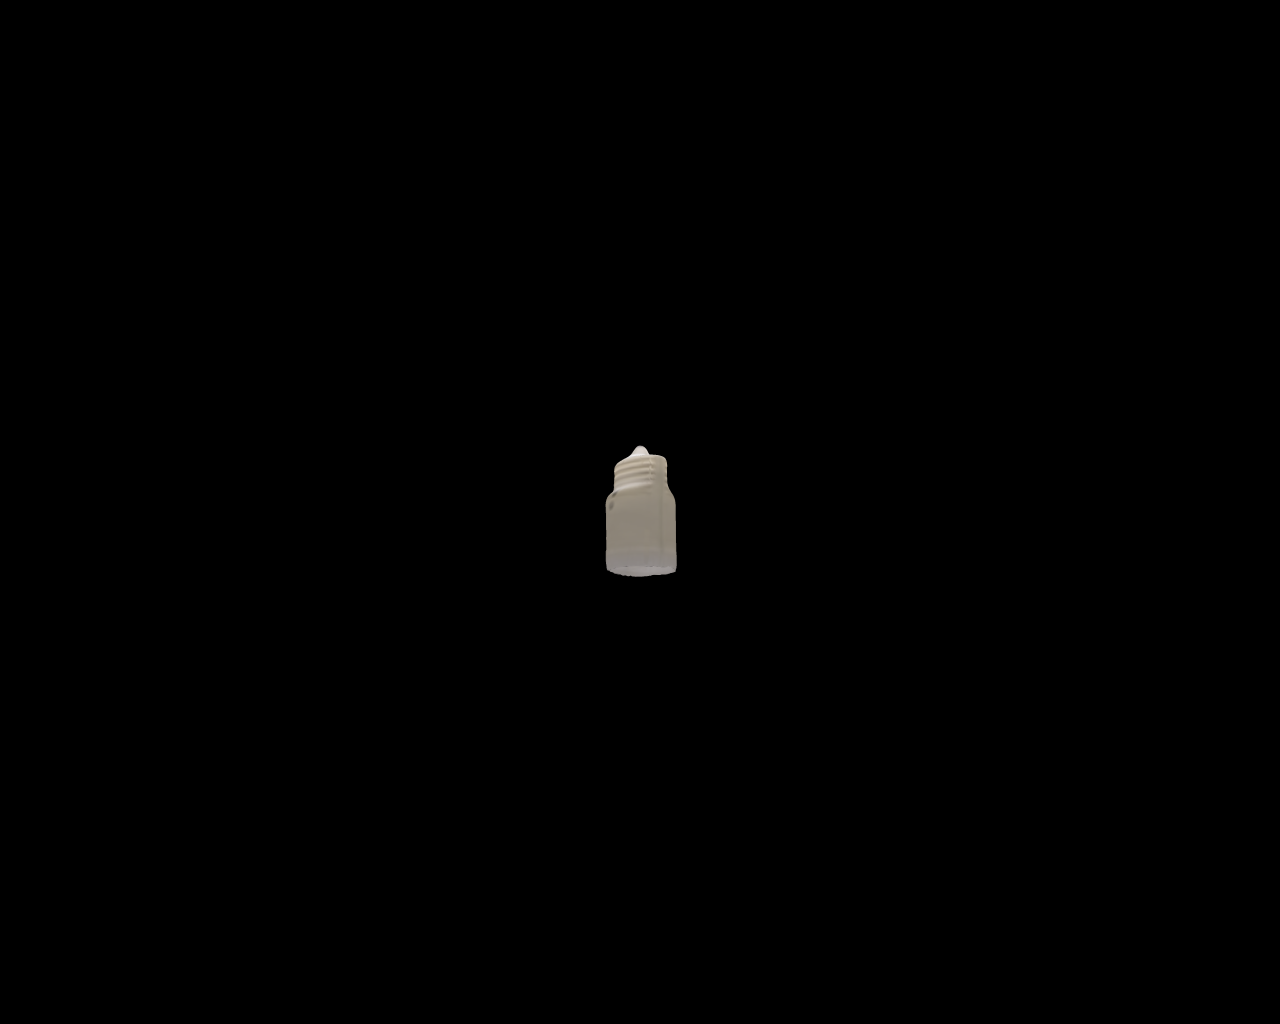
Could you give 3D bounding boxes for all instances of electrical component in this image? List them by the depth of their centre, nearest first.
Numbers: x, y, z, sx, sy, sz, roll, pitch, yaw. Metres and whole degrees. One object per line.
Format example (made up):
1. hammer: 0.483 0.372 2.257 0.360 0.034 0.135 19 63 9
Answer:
1. electrical component: 0.001 -0.003 0.650 0.043 0.081 0.043 0 -11 0
